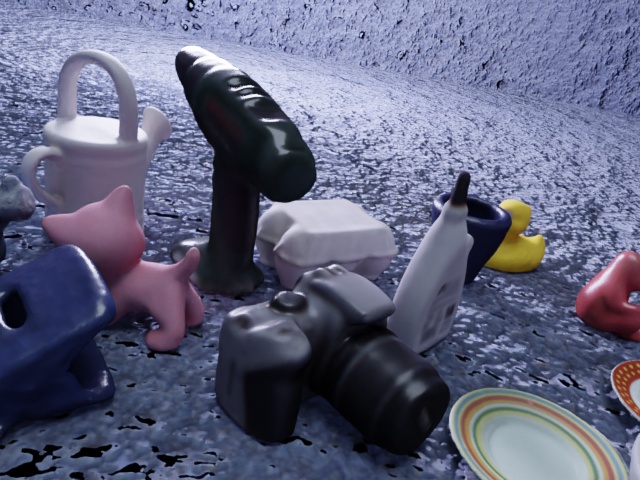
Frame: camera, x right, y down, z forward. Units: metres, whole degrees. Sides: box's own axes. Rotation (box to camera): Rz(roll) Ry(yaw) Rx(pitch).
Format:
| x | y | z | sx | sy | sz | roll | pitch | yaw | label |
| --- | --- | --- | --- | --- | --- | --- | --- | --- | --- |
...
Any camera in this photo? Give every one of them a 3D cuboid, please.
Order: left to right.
| x | y | z | sx | sy | sz | roll | pitch | yaw | label |
| --- | --- | --- | --- | --- | --- | --- | --- | --- | --- |
| 0.017 | 0.089 | 0.418 | 0.144 | 0.101 | 0.136 | -12 | 34 | -41 | camera |

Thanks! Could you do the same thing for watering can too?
| x | y | z | sx | sy | sz | roll | pitch | yaw | label |
| --- | --- | --- | --- | --- | --- | --- | --- | --- | --- |
| -0.227 | -0.098 | 0.593 | 0.101 | 0.194 | 0.173 | 12 | 25 | 1 | watering can |

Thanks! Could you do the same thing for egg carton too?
| x | y | z | sx | sy | sz | roll | pitch | yaw | label |
| --- | --- | --- | --- | --- | --- | --- | --- | --- | --- |
| 0.006 | 0.002 | 0.634 | 0.151 | 0.069 | 0.107 | -6 | 30 | -33 | egg carton |

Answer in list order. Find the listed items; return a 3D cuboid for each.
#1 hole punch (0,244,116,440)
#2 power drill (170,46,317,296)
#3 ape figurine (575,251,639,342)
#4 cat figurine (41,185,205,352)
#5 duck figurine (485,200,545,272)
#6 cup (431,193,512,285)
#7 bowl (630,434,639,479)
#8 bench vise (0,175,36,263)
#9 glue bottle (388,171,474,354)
| x | y | z | sx | sy | sz | roll | pitch | yaw | label |
| --- | --- | --- | --- | --- | --- | --- | --- | --- | --- |
| -0.198 | 0.063 | 0.389 | 0.101 | 0.091 | 0.108 | -8 | 32 | -37 | hole punch |
| -0.093 | -0.064 | 0.564 | 0.076 | 0.208 | 0.228 | -9 | 32 | -38 | power drill |
| 0.334 | 0.057 | 0.639 | 0.076 | 0.092 | 0.078 | 19 | 26 | 15 | ape figurine |
| -0.158 | 0.016 | 0.473 | 0.127 | 0.118 | 0.067 | 15 | 25 | 6 | cat figurine |
| 0.250 | -0.010 | 0.749 | 0.104 | 0.086 | 0.077 | 7 | 25 | -10 | duck figurine |
| 0.170 | -0.002 | 0.686 | 0.091 | 0.095 | 0.118 | 15 | 25 | 8 | cup |
| 0.260 | 0.191 | 0.341 | 0.167 | 0.075 | 0.167 | 10 | 25 | -4 | bowl |
| -0.341 | -0.072 | 0.458 | 0.208 | 0.220 | 0.121 | 0 | 27 | -23 | bench vise |
| 0.108 | 0.020 | 0.518 | 0.078 | 0.173 | 0.037 | -15 | 36 | -44 | glue bottle |
